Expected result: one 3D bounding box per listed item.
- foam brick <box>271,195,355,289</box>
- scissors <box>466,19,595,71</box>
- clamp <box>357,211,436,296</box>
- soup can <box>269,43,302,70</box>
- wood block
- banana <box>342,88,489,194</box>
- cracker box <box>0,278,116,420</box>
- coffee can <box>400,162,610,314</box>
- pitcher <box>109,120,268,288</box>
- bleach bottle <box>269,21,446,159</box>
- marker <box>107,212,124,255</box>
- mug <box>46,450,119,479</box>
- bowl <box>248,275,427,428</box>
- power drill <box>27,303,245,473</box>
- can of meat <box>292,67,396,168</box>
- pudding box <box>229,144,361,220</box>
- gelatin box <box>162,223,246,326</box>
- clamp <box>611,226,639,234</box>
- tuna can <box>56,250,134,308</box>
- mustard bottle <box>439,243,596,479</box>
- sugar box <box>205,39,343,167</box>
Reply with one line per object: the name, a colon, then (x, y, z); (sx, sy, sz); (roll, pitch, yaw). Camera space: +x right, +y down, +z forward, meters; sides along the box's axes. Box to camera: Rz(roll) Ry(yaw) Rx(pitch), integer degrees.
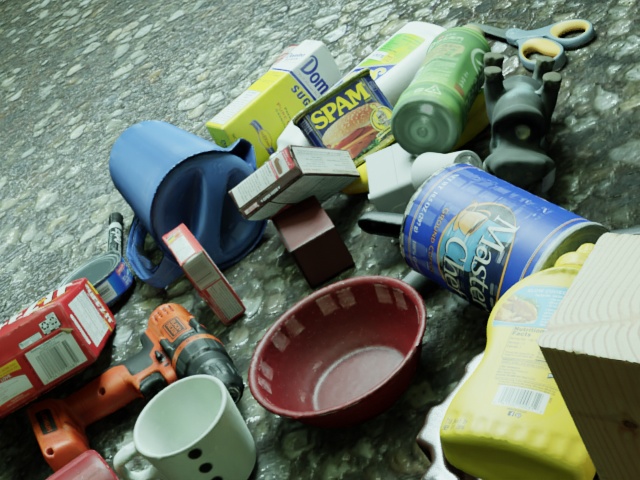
foam brick: (-0.007, 0.001, 1.065); (0.051, 0.053, 0.078); (-31, 32, 0)
scissors: (0.246, -0.243, 1.239); (0.096, 0.016, 0.202); (-28, 31, 1)
clamp: (0.113, -0.005, 0.974); (0.171, 0.039, 0.120); (-24, 55, 4)
soup can: (-0.042, -0.194, 1.357); (0.069, 0.068, 0.102); (0, 43, 39)
wood block: (0.208, 0.104, 0.590); (0.091, 0.206, 0.090); (6, 47, 44)
banana: (0.113, -0.100, 1.130); (0.197, 0.037, 0.070); (-32, 9, -7)
cracker box: (-0.296, 0.114, 1.053); (0.164, 0.072, 0.214); (-31, 7, -3)
coffee can: (0.148, 0.009, 0.852); (0.102, 0.102, 0.140); (-41, 44, -18)
pitcher: (-0.167, -0.054, 1.218); (0.149, 0.145, 0.243); (-18, 23, -19)
bleach bottle: (0.045, -0.153, 1.235); (0.250, 0.068, 0.103); (-39, 31, -11)
marker: (-0.250, 0.001, 1.299); (0.020, 0.020, 0.121); (-26, 31, 7)
mug: (-0.189, 0.229, 0.857); (0.081, 0.093, 0.117); (-36, 30, -19)
bowl: (0.023, 0.103, 0.891); (0.162, 0.055, 0.162); (-21, 32, 14)
power drill: (-0.170, 0.147, 0.990); (0.187, 0.057, 0.185); (-34, 27, -12)
can of meat: (0.034, -0.123, 1.164); (0.102, 0.084, 0.057); (-34, -4, -2)
pudding box: (-0.024, -0.058, 1.097); (0.090, 0.039, 0.113); (-36, -16, 28)
gelatin box: (-0.116, 0.035, 1.072); (0.030, 0.089, 0.073); (-36, 32, -5)
clamp: (0.329, 0.001, 0.801); (0.210, 0.036, 0.164); (-26, 32, 5)
tuna can: (-0.254, 0.051, 1.206); (0.086, 0.033, 0.086); (-25, 24, 12)
mustard bottle: (0.155, 0.074, 0.710); (0.096, 0.058, 0.191); (7, 48, 29)
sugar box: (-0.045, -0.152, 1.276); (0.176, 0.093, 0.048); (-43, 34, -19)
